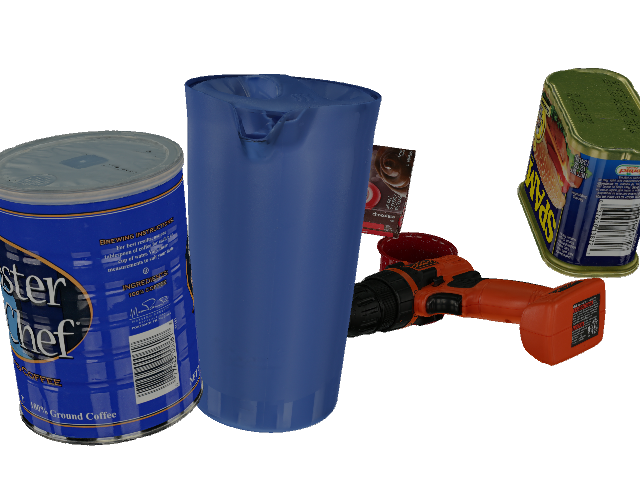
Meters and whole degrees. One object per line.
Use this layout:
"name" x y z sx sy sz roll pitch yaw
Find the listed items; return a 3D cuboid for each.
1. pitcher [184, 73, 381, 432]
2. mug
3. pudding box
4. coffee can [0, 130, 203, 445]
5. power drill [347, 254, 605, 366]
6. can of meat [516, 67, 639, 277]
"pitcher" -0.031 0.003 0.764 0.148 0.243 0.145 -8 21 -35
"mug" 0.120 0.048 1.234 0.117 0.081 0.093 12 25 19
"pudding box" 0.043 -0.053 1.071 0.090 0.039 0.113 9 37 7
"coffee can" -0.119 0.022 0.572 0.103 0.140 0.103 -2 22 1
"power drill" 0.122 0.054 0.874 0.188 0.057 0.184 10 17 39
"can of meat" 0.156 -0.042 0.622 0.057 0.084 0.102 0 36 -4
